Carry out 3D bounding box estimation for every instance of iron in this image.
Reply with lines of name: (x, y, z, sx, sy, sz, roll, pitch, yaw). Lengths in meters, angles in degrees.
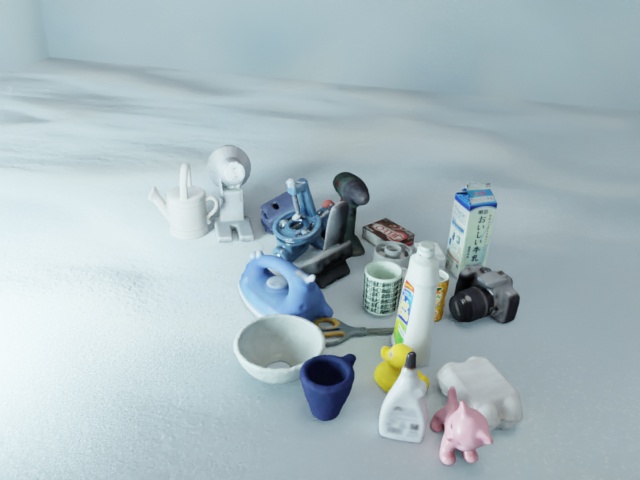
iron: (-0.093, 0.090, 1.213, 0.257, 0.141, 0.119, 26, 37, 36)

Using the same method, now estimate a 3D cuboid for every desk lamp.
desk lamp: (-0.232, -0.131, 1.528, 0.118, 0.214, 0.202, -6, 30, -14)

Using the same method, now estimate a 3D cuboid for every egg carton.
egg carton: (0.277, 0.268, 0.996, 0.107, 0.069, 0.150, -9, 31, -19)

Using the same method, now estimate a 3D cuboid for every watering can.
watering can: (-0.355, -0.106, 1.493, 0.173, 0.194, 0.100, -11, 31, -22)

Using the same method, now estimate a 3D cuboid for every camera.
camera: (0.340, 0.116, 1.244, 0.137, 0.101, 0.142, -14, 33, -27)

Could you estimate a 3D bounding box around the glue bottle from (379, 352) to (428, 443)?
glue bottle: (0.139, 0.248, 0.913, 0.078, 0.173, 0.037, 8, 29, 10)

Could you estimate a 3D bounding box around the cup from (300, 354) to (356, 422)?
cup: (0.019, 0.252, 0.977, 0.091, 0.095, 0.118, 24, 35, 34)

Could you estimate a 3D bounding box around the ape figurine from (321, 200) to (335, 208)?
ape figurine: (0.022, -0.065, 1.555, 0.076, 0.092, 0.078, 15, 31, 21)

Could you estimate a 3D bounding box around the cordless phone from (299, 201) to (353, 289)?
cordless phone: (0.012, 0.005, 1.332, 0.093, 0.185, 0.148, 22, 34, 31)

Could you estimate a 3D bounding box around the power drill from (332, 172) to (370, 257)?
power drill: (0.078, -0.069, 1.446, 0.076, 0.208, 0.229, -4, 29, -11)

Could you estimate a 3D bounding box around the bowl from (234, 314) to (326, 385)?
bowl: (-0.074, 0.213, 1.060, 0.167, 0.075, 0.167, 2, 29, -1)

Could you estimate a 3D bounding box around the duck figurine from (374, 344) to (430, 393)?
duck figurine: (0.150, 0.230, 1.036, 0.104, 0.086, 0.078, 22, 34, 31)

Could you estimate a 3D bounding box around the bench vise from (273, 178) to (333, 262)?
bench vise: (-0.041, -0.068, 1.424, 0.121, 0.220, 0.208, 14, 31, 20)

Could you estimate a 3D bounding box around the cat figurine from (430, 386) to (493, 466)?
cat figurine: (0.223, 0.289, 0.903, 0.067, 0.118, 0.127, -1, 29, -6)

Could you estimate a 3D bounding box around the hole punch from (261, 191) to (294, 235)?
hole punch: (-0.111, -0.076, 1.566, 0.101, 0.091, 0.108, -7, 30, -17)
